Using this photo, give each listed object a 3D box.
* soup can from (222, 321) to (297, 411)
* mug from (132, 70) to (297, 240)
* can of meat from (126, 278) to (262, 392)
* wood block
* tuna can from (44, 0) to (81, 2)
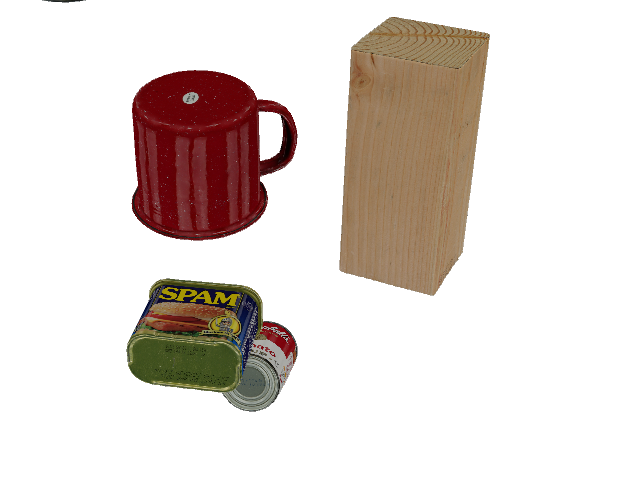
[{"bbox_3d":[-0.068,0.137,1.172,0.068,0.068,0.102,0,15,10],"label":"soup can"},{"bbox_3d":[-0.070,-0.062,0.710,0.117,0.081,0.093,-12,39,-18],"label":"mug"},{"bbox_3d":[-0.106,0.080,0.905,0.102,0.057,0.084,5,30,6],"label":"can of meat"},{"bbox_3d":[0.077,-0.070,0.899,0.091,0.206,0.090,15,33,20],"label":"wood block"},{"bbox_3d":[-0.221,-0.234,0.907,0.086,0.034,0.086,5,35,-4],"label":"tuna can"}]
